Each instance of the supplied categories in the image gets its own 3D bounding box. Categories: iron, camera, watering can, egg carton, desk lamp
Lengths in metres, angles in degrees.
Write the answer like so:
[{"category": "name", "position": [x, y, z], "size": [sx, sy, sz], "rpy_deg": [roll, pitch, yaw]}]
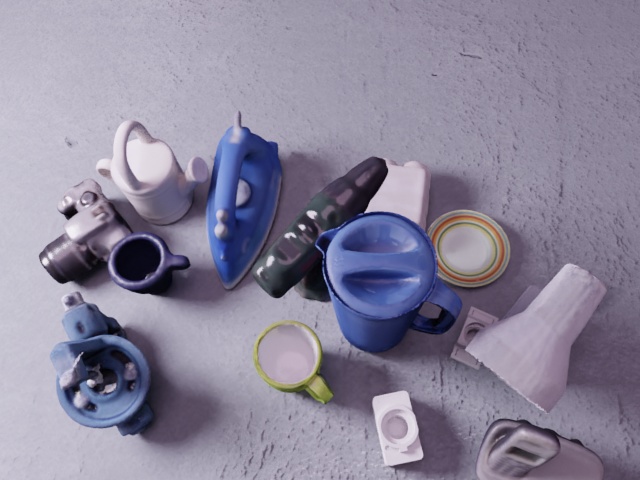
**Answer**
[{"category": "iron", "position": [-0.132, -0.065, 0.887], "size": [0.118, 0.141, 0.258], "rpy_deg": [4, 67, 5]}, {"category": "camera", "position": [-0.375, -0.008, 0.898], "size": [0.137, 0.101, 0.143], "rpy_deg": [-37, 69, -12]}, {"category": "watering can", "position": [-0.261, -0.110, 0.885], "size": [0.173, 0.194, 0.101], "rpy_deg": [-14, 66, -3]}, {"category": "egg carton", "position": [0.119, -0.060, 0.910], "size": [0.107, 0.069, 0.150], "rpy_deg": [7, 67, 6]}, {"category": "desk lamp", "position": [0.279, 0.125, 0.743], "size": [0.117, 0.214, 0.203], "rpy_deg": [38, 74, 18]}]

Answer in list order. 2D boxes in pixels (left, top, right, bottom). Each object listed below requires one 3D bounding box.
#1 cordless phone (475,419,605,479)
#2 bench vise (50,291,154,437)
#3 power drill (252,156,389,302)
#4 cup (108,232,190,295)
[{"category": "cordless phone", "position": [0.277, 0.271, 0.695], "size": [0.147, 0.185, 0.094], "rpy_deg": [15, 68, 10]}, {"category": "bench vise", "position": [-0.315, 0.159, 0.757], "size": [0.207, 0.220, 0.121], "rpy_deg": [39, 74, 18]}, {"category": "power drill", "position": [0.007, 0.003, 0.813], "size": [0.075, 0.208, 0.230], "rpy_deg": [42, 75, 19]}, {"category": "cup", "position": [-0.247, 0.045, 0.871], "size": [0.117, 0.095, 0.091], "rpy_deg": [-2, 66, 3]}]
